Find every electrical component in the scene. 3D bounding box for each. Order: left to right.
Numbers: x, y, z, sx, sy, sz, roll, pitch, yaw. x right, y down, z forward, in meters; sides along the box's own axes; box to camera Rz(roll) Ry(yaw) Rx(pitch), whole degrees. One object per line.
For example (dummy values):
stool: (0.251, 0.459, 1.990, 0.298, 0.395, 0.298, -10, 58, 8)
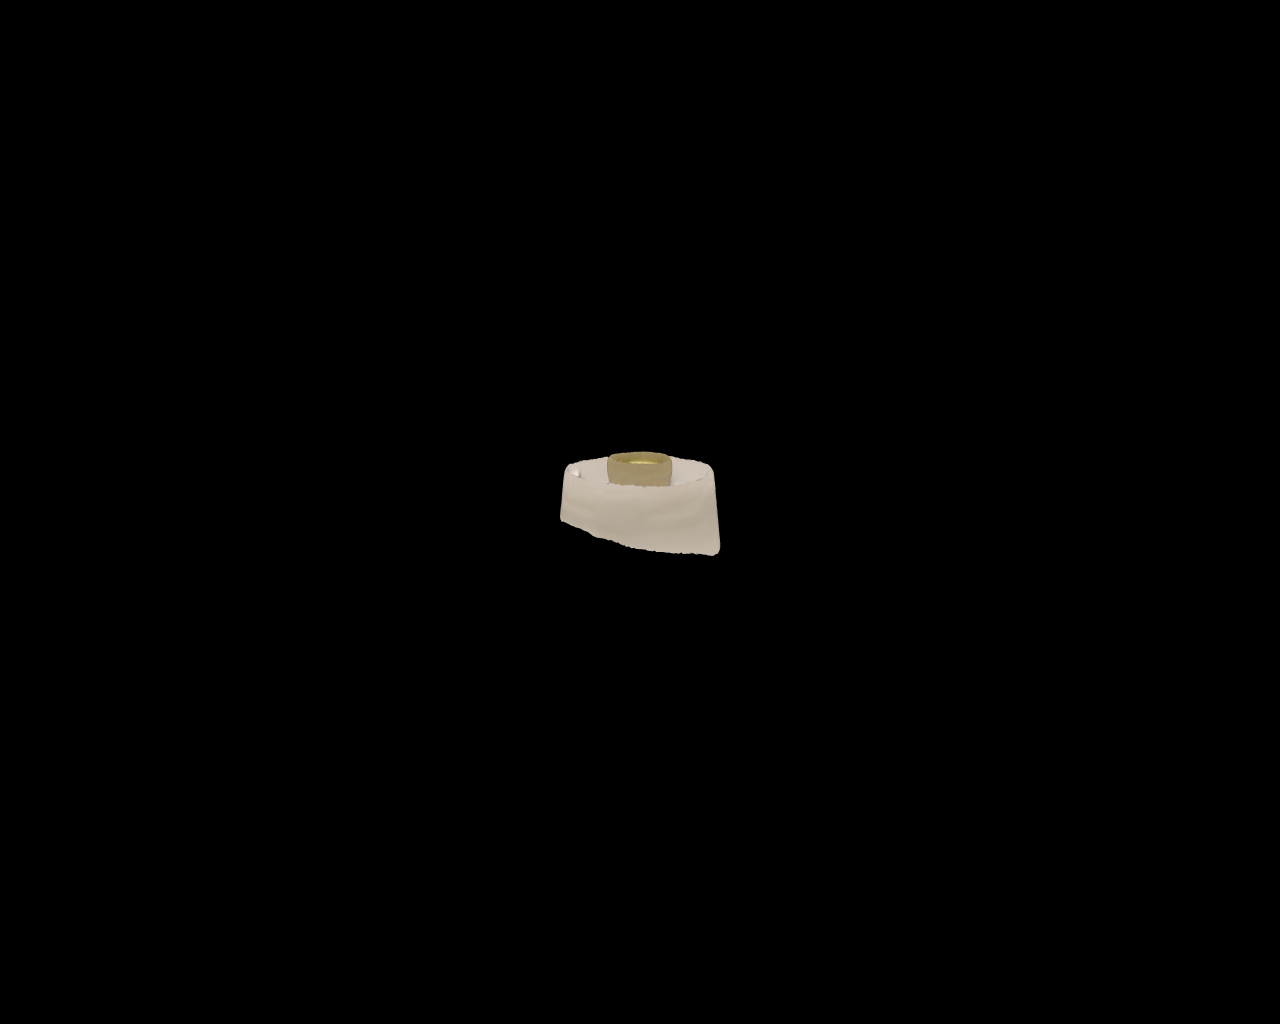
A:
electrical component: (0.001, -0.003, 0.650, 0.099, 0.064, 0.099, 0, 14, 0)
